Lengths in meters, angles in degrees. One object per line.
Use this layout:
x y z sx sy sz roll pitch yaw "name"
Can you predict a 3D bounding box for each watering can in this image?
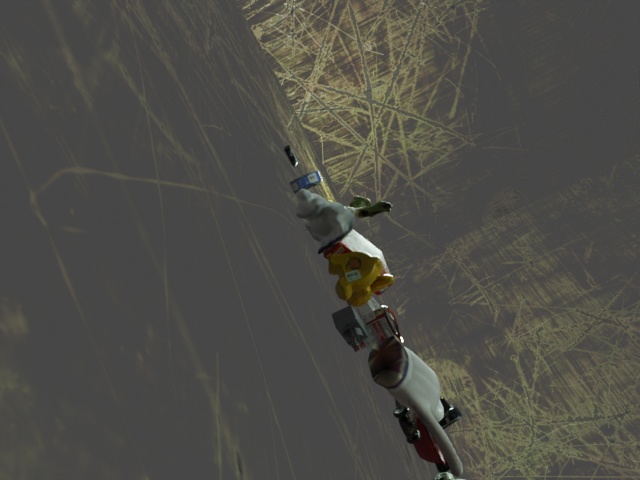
0.223 0.359 1.209 0.222 0.103 0.354 42 16 -24 "watering can"

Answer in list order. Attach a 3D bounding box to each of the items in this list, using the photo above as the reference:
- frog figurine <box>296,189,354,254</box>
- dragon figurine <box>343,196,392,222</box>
0.004 -0.064 1.270 0.159 0.124 0.136 55 -26 -2 "frog figurine"
0.122 -0.084 1.720 0.415 0.242 0.121 -99 167 -75 "dragon figurine"
